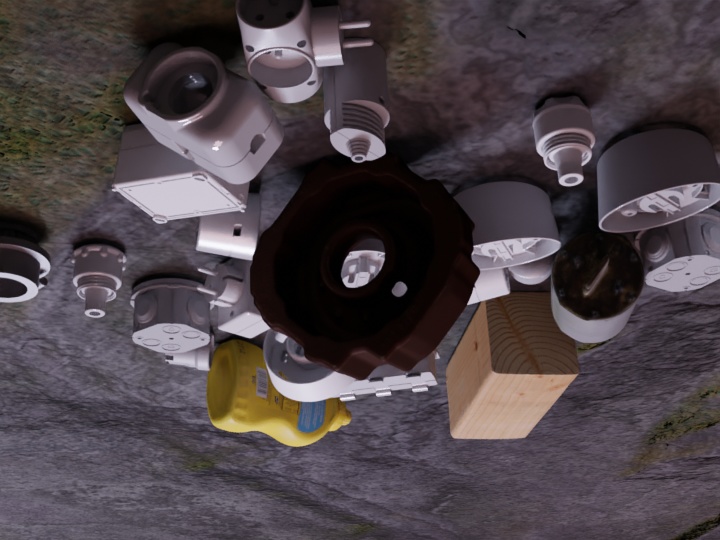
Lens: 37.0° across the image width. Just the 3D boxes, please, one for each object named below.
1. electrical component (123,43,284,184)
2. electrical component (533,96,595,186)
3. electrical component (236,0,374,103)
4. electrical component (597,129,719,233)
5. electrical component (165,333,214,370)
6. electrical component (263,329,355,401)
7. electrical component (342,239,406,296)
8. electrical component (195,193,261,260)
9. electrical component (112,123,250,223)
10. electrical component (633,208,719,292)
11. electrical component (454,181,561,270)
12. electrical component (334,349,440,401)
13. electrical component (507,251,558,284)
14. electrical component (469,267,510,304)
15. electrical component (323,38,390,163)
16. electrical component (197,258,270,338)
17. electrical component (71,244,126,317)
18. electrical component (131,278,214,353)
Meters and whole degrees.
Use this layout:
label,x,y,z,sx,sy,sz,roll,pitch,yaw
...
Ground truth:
label,x,y,z,sx,sy,sz,roll,pitch,yaw
electrical component,-0.104,-0.105,0.702,0.095,0.053,0.059,30,167,27
electrical component,0.150,-0.092,0.783,0.043,0.062,0.043,-2,154,-1
electrical component,-0.032,-0.146,0.677,0.079,0.044,0.077,-4,154,5
electrical component,0.234,-0.065,0.842,0.099,0.064,0.099,-2,154,-1
electrical component,-0.180,0.085,1.139,0.046,0.040,0.040,5,153,-1
electrical component,-0.048,0.085,1.090,0.099,0.099,0.064,-7,147,9
electrical component,0.000,0.000,0.953,0.099,0.064,0.099,-2,153,-1
electrical component,-0.108,-0.038,0.880,0.047,0.055,0.055,7,152,-10
electrical component,-0.135,-0.078,0.796,0.096,0.061,0.062,-6,155,25
electrical component,0.287,-0.019,0.955,0.080,0.051,0.080,-2,154,-1
electrical component,0.117,-0.030,0.903,0.099,0.064,0.099,-2,154,-1
electrical component,0.020,0.098,1.154,0.121,0.063,0.078,-8,153,12
electrical component,0.155,-0.007,0.977,0.048,0.048,0.062,-6,160,7
electrical component,0.109,0.002,0.979,0.047,0.055,0.055,-12,152,11
electrical component,-0.002,-0.108,0.715,0.043,0.081,0.043,-2,154,-1
electrical component,-0.115,0.017,0.975,0.077,0.065,0.047,20,146,-38
electrical component,-0.234,0.011,0.957,0.048,0.062,0.048,-2,154,-1
electrical component,-0.182,0.044,1.040,0.080,0.051,0.080,-2,154,-1
